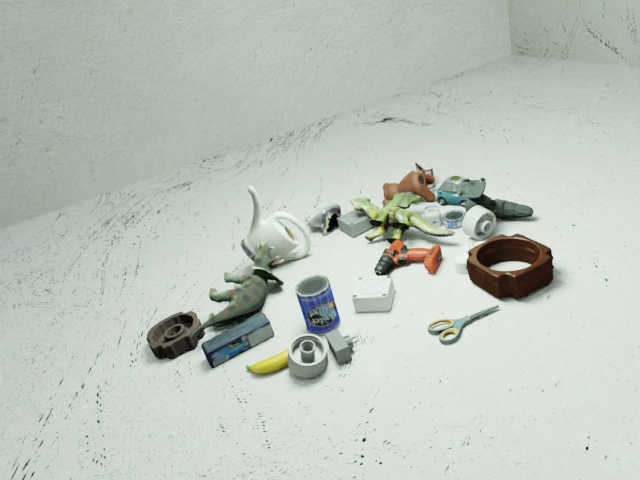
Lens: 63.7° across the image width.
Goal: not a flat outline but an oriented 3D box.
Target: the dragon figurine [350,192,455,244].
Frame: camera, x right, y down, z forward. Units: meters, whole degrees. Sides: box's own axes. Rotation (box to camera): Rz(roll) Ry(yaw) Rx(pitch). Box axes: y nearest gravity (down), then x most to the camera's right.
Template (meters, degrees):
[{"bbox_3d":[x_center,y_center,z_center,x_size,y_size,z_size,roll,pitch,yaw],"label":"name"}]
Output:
[{"bbox_3d":[0.292,-0.101,1.833,0.410,0.119,0.248,6,45,24],"label":"dragon figurine"}]

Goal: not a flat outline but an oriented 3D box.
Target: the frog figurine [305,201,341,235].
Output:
[{"bbox_3d":[0.006,-0.102,2.034,0.138,0.120,0.161,-45,46,-13],"label":"frog figurine"}]

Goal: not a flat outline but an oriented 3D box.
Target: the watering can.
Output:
[{"bbox_3d":[-0.189,-0.028,1.803,0.222,0.343,0.106,-39,30,15],"label":"watering can"}]
